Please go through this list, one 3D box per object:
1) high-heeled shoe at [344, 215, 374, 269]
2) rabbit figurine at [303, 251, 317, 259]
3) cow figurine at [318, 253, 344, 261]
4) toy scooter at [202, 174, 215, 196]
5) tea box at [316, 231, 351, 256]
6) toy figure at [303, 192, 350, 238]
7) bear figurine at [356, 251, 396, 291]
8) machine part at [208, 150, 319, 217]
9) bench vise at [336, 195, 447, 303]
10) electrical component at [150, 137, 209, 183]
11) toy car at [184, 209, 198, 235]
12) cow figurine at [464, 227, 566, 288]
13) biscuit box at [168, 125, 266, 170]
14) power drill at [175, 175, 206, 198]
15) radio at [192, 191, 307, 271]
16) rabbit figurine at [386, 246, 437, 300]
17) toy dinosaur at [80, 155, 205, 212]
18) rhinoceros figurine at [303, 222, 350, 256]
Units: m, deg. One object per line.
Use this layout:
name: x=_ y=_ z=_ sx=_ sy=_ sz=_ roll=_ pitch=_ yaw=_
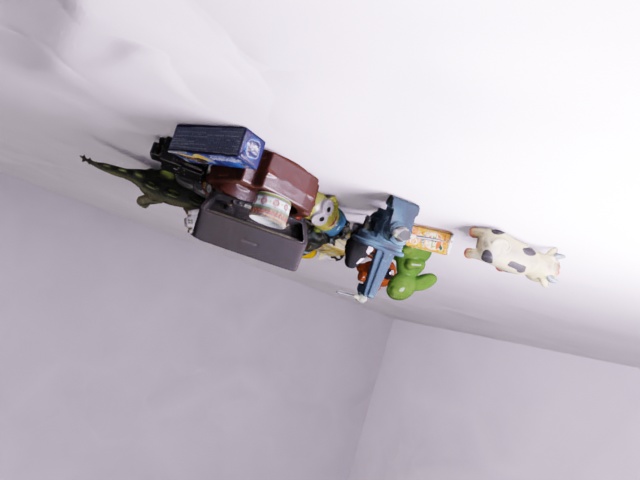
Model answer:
high-heeled shoe: x=0.104 y=0.025 z=1.388 sx=0.086 sy=0.145 sz=0.248 roll=17 pitch=168 yaw=10
rabbit figurine: x=-0.085 y=0.015 z=1.741 sx=0.163 sy=0.122 sz=0.173 roll=15 pitch=173 yaw=42
cow figurine: x=0.045 y=0.036 z=1.767 sx=0.098 sy=0.068 sz=0.167 roll=12 pitch=173 yaw=0
toy scooter: x=-0.205 y=-0.112 z=1.310 sx=0.184 sy=0.075 sz=0.135 roll=15 pitch=-161 yaw=-5
tea box: x=0.033 y=0.000 z=1.597 sx=0.098 sy=0.068 sz=0.170 roll=21 pitch=168 yaw=-18
toy figure: x=0.008 y=-0.059 z=1.298 sx=0.089 sy=0.082 sz=0.180 roll=11 pitch=170 yaw=25
bear figurine: x=0.165 y=0.096 z=1.761 sx=0.132 sy=0.120 sz=0.196 roll=25 pitch=173 yaw=-19
machine part: x=-0.118 y=-0.124 z=1.150 sx=0.201 sy=0.087 sz=0.201 roll=28 pitch=165 yaw=-39
bench vise: x=0.133 y=0.027 z=1.143 sx=0.129 sy=0.240 sz=0.224 roll=18 pitch=-174 yaw=-22
electrical component: x=-0.324 y=-0.187 z=1.247 sx=0.134 sy=0.058 sz=0.115 roll=19 pitch=168 yaw=-10
toy car: x=-0.315 y=-0.052 z=1.587 sx=0.056 sy=0.073 sz=0.201 roll=-9 pitch=175 yaw=38
cow figurine: x=0.412 y=0.035 z=1.111 sx=0.195 sy=0.085 sz=0.127 roll=23 pitch=175 yaw=-23
biscuit box: x=-0.204 y=-0.182 z=1.048 sx=0.203 sy=0.062 sz=0.059 roll=11 pitch=169 yaw=35
power drill: x=-0.275 y=-0.085 z=1.457 sx=0.232 sy=0.086 sz=0.207 roll=11 pitch=128 yaw=2
radio: x=-0.142 y=-0.022 z=1.142 sx=0.230 sy=0.073 sz=0.131 roll=20 pitch=-157 yaw=-7
rabbit figurine: x=0.223 y=0.078 z=1.398 sx=0.159 sy=0.170 sz=0.121 roll=28 pitch=166 yaw=-41
toy dinosaur: x=-0.451 y=-0.153 z=1.544 sx=0.471 sy=0.105 sz=0.199 roll=13 pitch=166 yaw=-30
rhinoceros figurine: x=-0.003 y=-0.004 z=1.447 sx=0.112 sy=0.073 sz=0.190 roll=7 pitch=156 yaw=-44
